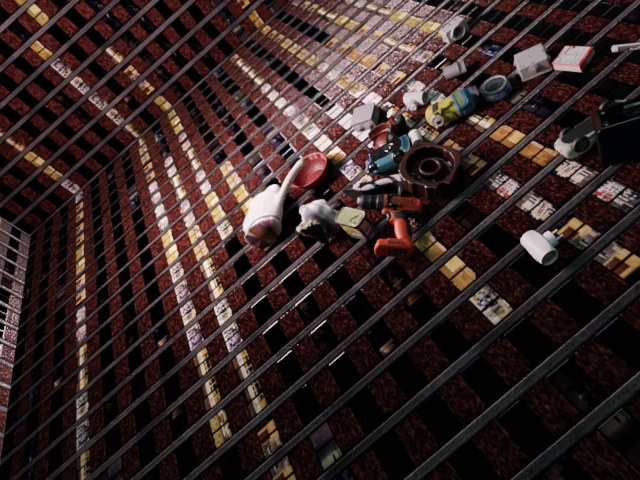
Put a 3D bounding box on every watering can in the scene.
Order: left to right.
[{"bbox_3d":[-0.165,-0.116,1.773,0.342,0.103,0.230,-41,34,32],"label":"watering can"}]

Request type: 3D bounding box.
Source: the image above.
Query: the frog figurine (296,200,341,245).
[{"bbox_3d":[0.005,-0.081,1.619,0.137,0.119,0.163,11,47,9],"label":"frog figurine"}]

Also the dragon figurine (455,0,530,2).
[{"bbox_3d":[0.702,-0.920,1.811,0.407,0.120,0.248,-34,47,13],"label":"dragon figurine"}]
